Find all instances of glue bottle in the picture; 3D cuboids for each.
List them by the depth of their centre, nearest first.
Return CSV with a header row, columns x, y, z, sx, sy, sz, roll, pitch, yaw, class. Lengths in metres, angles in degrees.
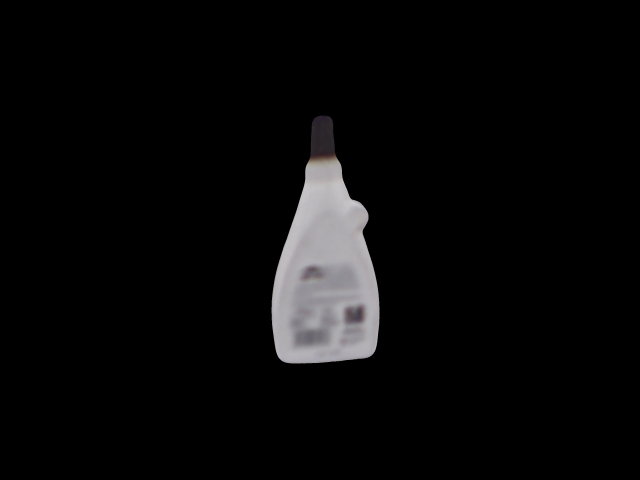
x,y,z,sx,sy,sz,roll,pitch,yaw,class
0.004,0.001,0.400,0.078,0.173,0.037,-2,18,-7,glue bottle
